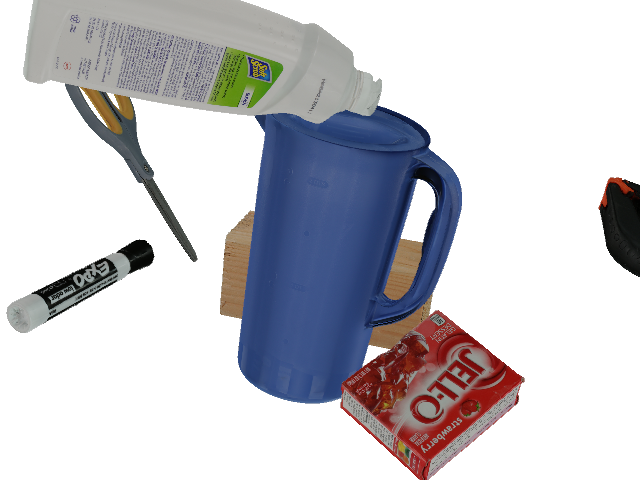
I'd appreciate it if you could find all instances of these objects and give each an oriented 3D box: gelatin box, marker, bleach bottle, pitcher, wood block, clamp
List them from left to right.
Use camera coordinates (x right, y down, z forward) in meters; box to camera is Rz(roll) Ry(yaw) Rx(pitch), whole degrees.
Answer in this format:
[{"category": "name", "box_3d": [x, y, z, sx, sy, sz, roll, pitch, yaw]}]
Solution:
[{"category": "marker", "box_3d": [-0.142, 0.025, 0.652, 0.020, 0.020, 0.120, 0, 19, 30]}, {"category": "bleach bottle", "box_3d": [-0.080, -0.132, 0.773, 0.250, 0.068, 0.103, 14, -37, -12]}, {"category": "wood block", "box_3d": [0.010, 0.041, 1.097, 0.206, 0.091, 0.090, 11, 22, 10]}, {"category": "pitcher", "box_3d": [0.011, 0.012, 0.881, 0.144, 0.243, 0.149, 3, 24, -19]}, {"category": "gelatin box", "box_3d": [0.068, 0.093, 0.652, 0.089, 0.030, 0.073, -34, 57, -27]}, {"category": "clamp", "box_3d": [0.256, 0.016, 0.708, 0.120, 0.039, 0.171, -5, 45, -25]}]

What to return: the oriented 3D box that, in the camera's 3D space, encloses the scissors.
[{"category": "scissors", "box_3d": [-0.165, -0.079, 0.984, 0.016, 0.201, 0.096, -26, 27, 19]}]
